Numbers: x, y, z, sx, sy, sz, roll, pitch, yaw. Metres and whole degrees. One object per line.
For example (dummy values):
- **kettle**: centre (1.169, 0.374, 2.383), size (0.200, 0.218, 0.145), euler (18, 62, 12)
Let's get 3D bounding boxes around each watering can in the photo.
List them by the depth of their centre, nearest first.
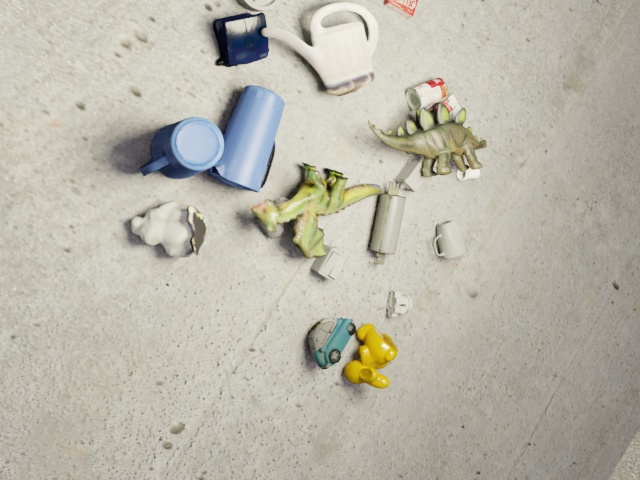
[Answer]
- **watering can**: centre (0.022, -0.472, 1.302), size (0.351, 0.104, 0.221), euler (-27, 110, -29)

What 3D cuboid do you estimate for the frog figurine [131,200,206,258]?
- **frog figurine**: centre (-0.358, -0.023, 1.226), size (0.159, 0.125, 0.135), euler (-3, 114, 12)

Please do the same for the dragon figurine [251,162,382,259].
- **dragon figurine**: centre (0.004, -0.069, 1.364), size (0.409, 0.123, 0.241), euler (11, 99, -40)
